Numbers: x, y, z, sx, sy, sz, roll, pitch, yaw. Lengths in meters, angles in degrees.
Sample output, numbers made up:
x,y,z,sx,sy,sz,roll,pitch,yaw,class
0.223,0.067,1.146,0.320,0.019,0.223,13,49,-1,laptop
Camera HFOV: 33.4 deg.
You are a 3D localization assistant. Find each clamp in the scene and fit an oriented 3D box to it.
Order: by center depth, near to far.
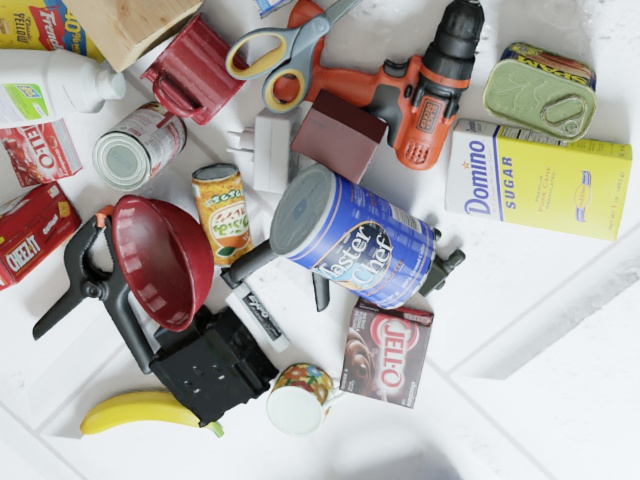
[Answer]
x,y,z,sx,sy,sz,roll,pitch,yaw,class
-0.008,0.001,1.164,0.120,0.039,0.172,28,111,-27,clamp
-0.274,0.057,1.282,0.165,0.036,0.210,8,114,12,clamp

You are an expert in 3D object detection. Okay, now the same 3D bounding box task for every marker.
x,y,z,sx,sy,sz,roll,pitch,yaw,class
-0.078,0.079,1.242,0.020,0.020,0.121,-29,103,26,marker

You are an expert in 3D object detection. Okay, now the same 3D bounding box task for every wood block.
x,y,z,sx,sy,sz,roll,pitch,yaw,class
-0.221,-0.283,1.051,0.206,0.090,0.091,53,156,-6,wood block

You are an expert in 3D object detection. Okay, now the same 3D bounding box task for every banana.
x,y,z,sx,sy,sz,roll,pitch,yaw,class
-0.221,0.221,1.342,0.198,0.037,0.069,0,113,17,banana

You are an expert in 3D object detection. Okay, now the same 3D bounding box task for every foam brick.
x,y,z,sx,sy,sz,roll,pitch,yaw,class
0.019,-0.102,1.047,0.078,0.051,0.053,29,122,-2,foam brick

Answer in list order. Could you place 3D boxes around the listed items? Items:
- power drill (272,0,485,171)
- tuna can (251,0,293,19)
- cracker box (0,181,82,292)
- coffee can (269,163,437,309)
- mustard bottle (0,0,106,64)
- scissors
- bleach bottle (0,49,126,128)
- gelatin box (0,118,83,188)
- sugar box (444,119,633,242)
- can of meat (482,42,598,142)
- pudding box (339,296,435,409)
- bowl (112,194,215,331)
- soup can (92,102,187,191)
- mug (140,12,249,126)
x,y,z,sx,sy,sz,roll,pitch,yaw,class
0.056,-0.175,1.059,0.188,0.057,0.185,21,118,7,power drill
-0.029,-0.251,1.035,0.086,0.086,0.034,-26,102,26,tuna can
-0.402,0.026,1.235,0.214,0.164,0.072,-23,108,25,cracker box
0.034,-0.003,1.093,0.140,0.103,0.103,28,123,-27,coffee can
-0.275,-0.230,1.135,0.192,0.058,0.096,11,125,12,mustard bottle
0.003,-0.187,1.028,0.202,0.016,0.096,-18,110,22,scissors
-0.321,-0.160,1.148,0.251,0.068,0.102,3,148,21,bleach bottle
-0.324,-0.110,1.223,0.073,0.030,0.089,-11,111,21,gelatin box
0.217,-0.061,1.070,0.176,0.048,0.093,9,117,12,sugar box
0.211,-0.143,1.011,0.102,0.083,0.057,21,118,7,can of meat
0.075,0.127,1.205,0.090,0.039,0.113,14,117,10,pudding box
-0.166,0.018,1.186,0.162,0.055,0.162,31,133,40,bowl
-0.192,-0.101,1.145,0.068,0.102,0.068,7,116,14,soup can
-0.128,-0.166,1.091,0.081,0.117,0.093,43,130,-11,mug
